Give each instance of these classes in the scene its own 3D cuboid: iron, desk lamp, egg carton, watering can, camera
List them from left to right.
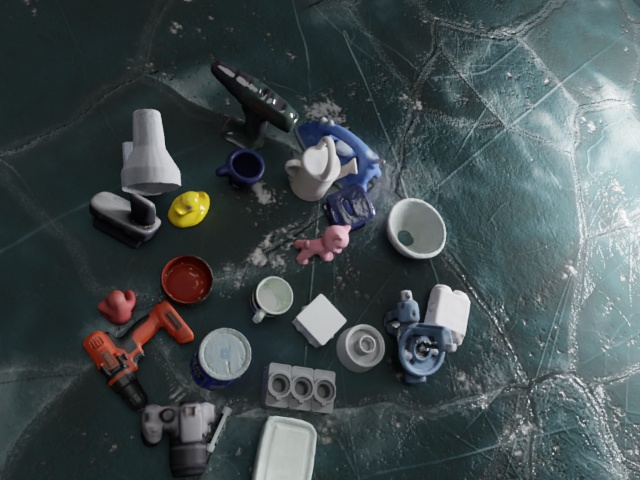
[{"bbox_3d":[-0.375,-0.172,1.241,0.118,0.213,0.203,-4,70,-22],"label":"desk lamp"},{"bbox_3d":[-0.272,0.386,1.107,0.143,0.100,0.137,1,68,-20],"label":"camera"},{"bbox_3d":[0.006,-0.182,1.401,0.173,0.193,0.101,-21,76,-27],"label":"watering can"},{"bbox_3d":[0.051,-0.240,1.473,0.258,0.141,0.119,39,60,-1],"label":"iron"},{"bbox_3d":[0.315,0.188,1.432,0.107,0.069,0.150,22,62,-11],"label":"egg carton"}]

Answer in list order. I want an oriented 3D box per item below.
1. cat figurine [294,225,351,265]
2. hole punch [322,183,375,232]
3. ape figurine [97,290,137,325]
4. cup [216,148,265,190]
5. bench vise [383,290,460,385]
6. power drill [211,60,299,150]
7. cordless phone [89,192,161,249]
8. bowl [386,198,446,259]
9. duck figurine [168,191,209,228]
[{"bbox_3d":[0.013,0.005,1.368,0.128,0.117,0.067,-9,71,-23],"label":"cat figurine"},{"bbox_3d":[0.072,-0.075,1.440,0.101,0.091,0.108,-20,76,-26],"label":"hole punch"},{"bbox_3d":[-0.413,0.130,1.168,0.078,0.092,0.076,-3,69,-21],"label":"ape figurine"},{"bbox_3d":[-0.198,-0.156,1.370,0.118,0.094,0.091,-17,75,-26],"label":"cup"},{"bbox_3d":[0.220,0.214,1.299,0.122,0.219,0.207,-24,78,-27],"label":"bench vise"},{"bbox_3d":[-0.172,-0.310,1.380,0.230,0.208,0.076,26,61,-8],"label":"power drill"},{"bbox_3d":[-0.407,-0.071,1.202,0.148,0.184,0.094,26,61,-8],"label":"cordless phone"},{"bbox_3d":[0.237,-0.019,1.488,0.168,0.074,0.167,8,66,-17],"label":"bowl"},{"bbox_3d":[-0.295,-0.082,1.306,0.105,0.086,0.077,-40,85,-29],"label":"duck figurine"}]
